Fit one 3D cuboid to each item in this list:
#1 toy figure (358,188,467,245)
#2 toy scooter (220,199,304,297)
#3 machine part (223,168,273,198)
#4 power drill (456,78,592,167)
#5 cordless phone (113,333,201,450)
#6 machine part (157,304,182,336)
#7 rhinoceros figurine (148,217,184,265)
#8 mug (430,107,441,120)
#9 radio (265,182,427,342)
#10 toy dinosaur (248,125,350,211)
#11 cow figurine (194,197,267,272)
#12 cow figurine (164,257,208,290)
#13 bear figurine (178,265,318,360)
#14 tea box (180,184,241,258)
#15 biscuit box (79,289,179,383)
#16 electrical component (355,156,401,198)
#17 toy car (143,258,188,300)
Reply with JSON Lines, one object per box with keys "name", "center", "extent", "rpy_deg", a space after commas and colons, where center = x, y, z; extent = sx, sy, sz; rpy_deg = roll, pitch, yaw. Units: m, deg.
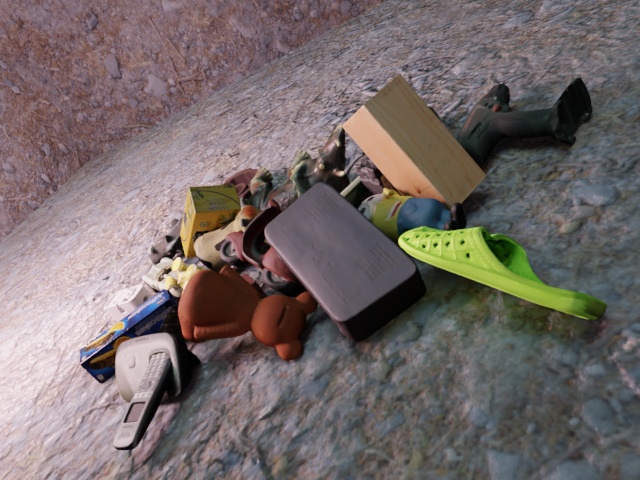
{"name": "toy figure", "center": [0.133, -0.023, 0.821], "extent": [0.180, 0.089, 0.082], "rpy_deg": [8, 31, 40]}
{"name": "toy scooter", "center": [-0.077, 0.007, 0.911], "extent": [0.184, 0.075, 0.135], "rpy_deg": [27, 85, 28]}
{"name": "machine part", "center": [-0.202, -0.110, 1.346], "extent": [0.179, 0.056, 0.179], "rpy_deg": [-25, 29, 15]}
{"name": "power drill", "center": [0.342, -0.215, 0.917], "extent": [0.208, 0.085, 0.232], "rpy_deg": [7, 48, 47]}
{"name": "cordless phone", "center": [-0.280, 0.239, 0.825], "extent": [0.147, 0.088, 0.184], "rpy_deg": [-15, 36, 30]}
{"name": "machine part", "center": [-0.255, 0.147, 0.937], "extent": [0.084, 0.039, 0.139], "rpy_deg": [-60, 10, -15]}
{"name": "rhinoceros figurine", "center": [-0.326, -0.010, 1.273], "extent": [0.190, 0.073, 0.112], "rpy_deg": [-40, 23, 15]}
{"name": "mug", "center": [0.188, -0.223, 1.095], "extent": [0.107, 0.080, 0.109], "rpy_deg": [-17, 33, 46]}
{"name": "radio", "center": [0.028, 0.027, 0.768], "extent": [0.131, 0.073, 0.230], "rpy_deg": [-38, 51, -7]}
{"name": "toy dinosaur", "center": [-0.082, -0.079, 1.105], "extent": [0.405, 0.131, 0.192], "rpy_deg": [-30, 22, 23]}
{"name": "cow figurine", "center": [-0.157, -0.006, 1.037], "extent": [0.195, 0.127, 0.085], "rpy_deg": [-22, 49, 22]}
{"name": "cow figurine", "center": [-0.212, 0.087, 1.006], "extent": [0.168, 0.098, 0.068], "rpy_deg": [15, 85, 48]}
{"name": "bear figurine", "center": [-0.109, 0.113, 0.818], "extent": [0.132, 0.196, 0.120], "rpy_deg": [105, 180, -69]}
{"name": "tea box", "center": [-0.227, -0.036, 1.105], "extent": [0.098, 0.169, 0.068], "rpy_deg": [-8, 61, -24]}
{"name": "biscuit box", "center": [-0.353, 0.178, 1.020], "extent": [0.203, 0.062, 0.059], "rpy_deg": [-37, 29, -8]}
{"name": "electrical component", "center": [0.134, -0.124, 0.942], "extent": [0.134, 0.114, 0.058], "rpy_deg": [-44, 42, -20]}
{"name": "toy car", "center": [-0.324, 0.081, 1.157], "extent": [0.073, 0.056, 0.202], "rpy_deg": [-46, 30, -24]}
